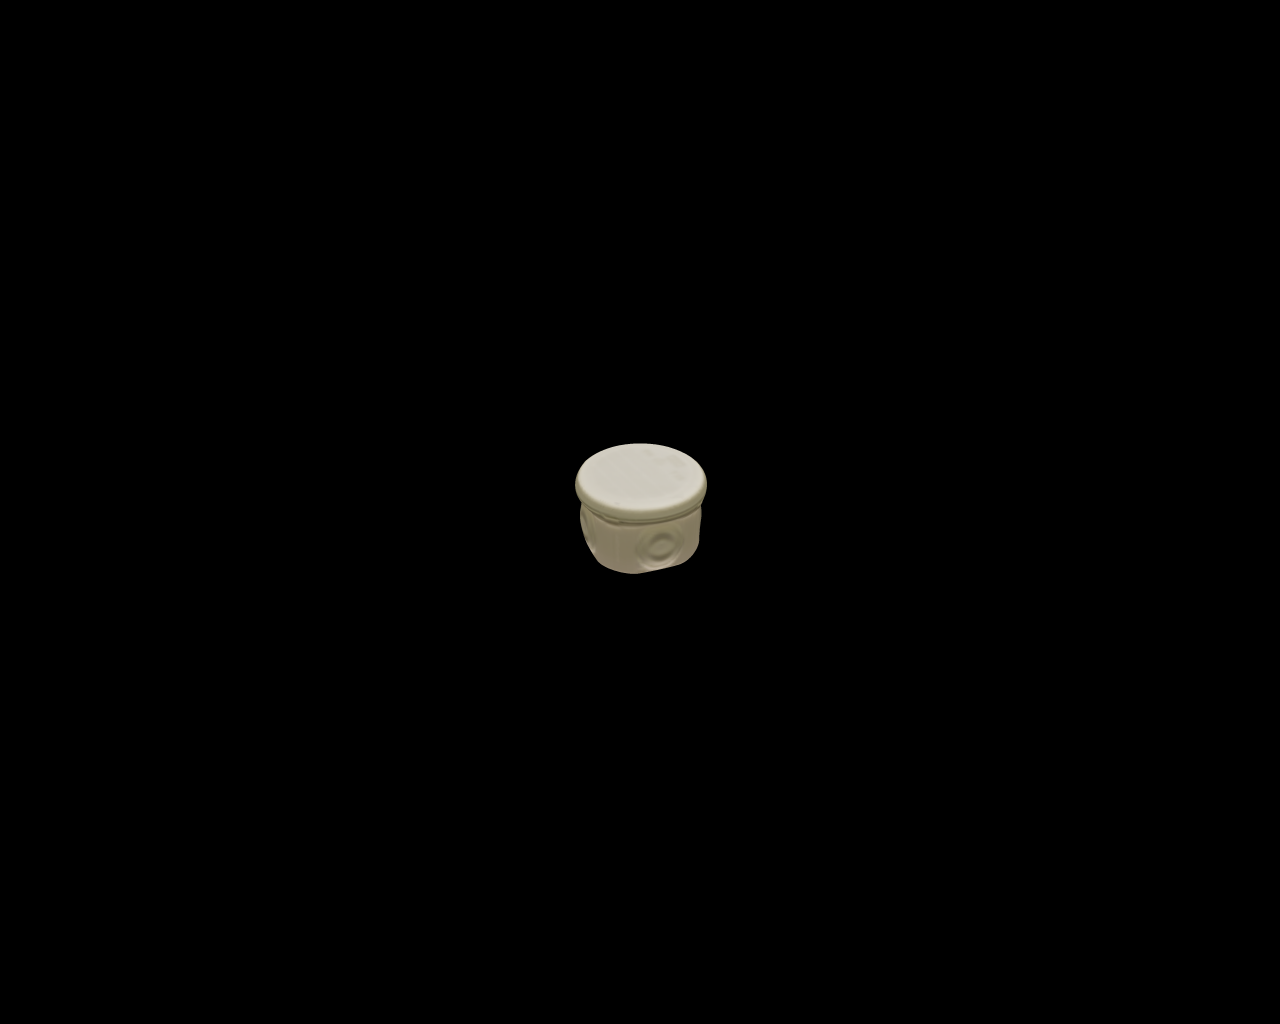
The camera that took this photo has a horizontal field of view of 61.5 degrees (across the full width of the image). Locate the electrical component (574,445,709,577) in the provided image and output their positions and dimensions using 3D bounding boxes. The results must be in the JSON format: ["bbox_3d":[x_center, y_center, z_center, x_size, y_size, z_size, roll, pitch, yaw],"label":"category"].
[{"bbox_3d":[0.001,-0.003,0.650,0.080,0.050,0.080,0,34,0],"label":"electrical component"}]
